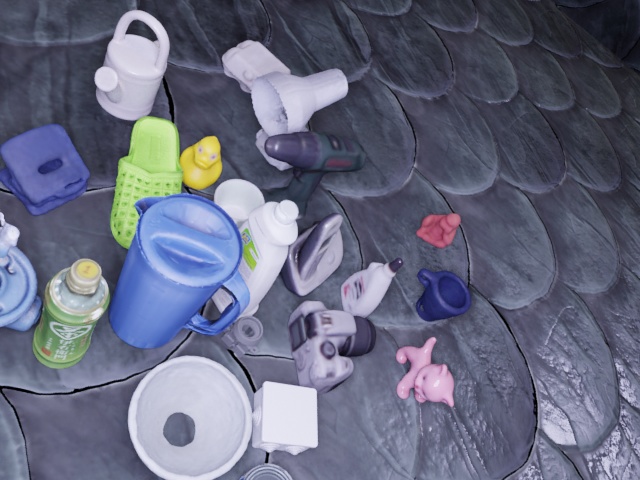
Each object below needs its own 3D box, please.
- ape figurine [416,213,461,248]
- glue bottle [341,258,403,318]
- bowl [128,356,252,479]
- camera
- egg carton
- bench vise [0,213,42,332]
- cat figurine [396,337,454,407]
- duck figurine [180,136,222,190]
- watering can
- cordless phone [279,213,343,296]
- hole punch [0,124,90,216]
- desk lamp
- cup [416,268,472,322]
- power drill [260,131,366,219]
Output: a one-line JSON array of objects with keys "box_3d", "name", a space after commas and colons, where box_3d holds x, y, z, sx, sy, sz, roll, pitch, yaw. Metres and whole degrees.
[{"box_3d": [0.267, -0.028, 1.242, 0.076, 0.092, 0.077, -8, 64, -36], "name": "ape figurine"}, {"box_3d": [0.094, 0.076, 1.004, 0.037, 0.173, 0.078, 6, 57, -29], "name": "glue bottle"}, {"box_3d": [-0.181, 0.249, 0.775, 0.168, 0.074, 0.167, 17, 52, -22], "name": "bowl"}, {"box_3d": [0.031, 0.171, 0.947, 0.137, 0.100, 0.143, 6, 57, -29], "name": "camera"}, {"box_3d": [-0.134, -0.358, 1.228, 0.150, 0.069, 0.107, 41, 47, -1], "name": "egg carton"}, {"box_3d": [-0.429, 0.040, 0.661, 0.208, 0.219, 0.121, 1, 59, -32], "name": "bench vise"}, {"box_3d": [0.191, 0.232, 0.996, 0.067, 0.117, 0.128, 18, 51, -21], "name": "cat figurine"}, {"box_3d": [-0.205, -0.153, 1.029, 0.078, 0.086, 0.104, 27, 49, -14], "name": "duck figurine"}, {"box_3d": [-0.318, -0.301, 0.985, 0.101, 0.193, 0.173, 18, 51, -21], "name": "watering can"}, {"box_3d": [0.009, 0.004, 0.991, 0.094, 0.184, 0.148, 46, 47, 3], "name": "cordless phone"}, {"box_3d": [-0.410, -0.108, 0.863, 0.101, 0.091, 0.109, 45, 47, 3], "name": "hole punch"}, {"box_3d": [-0.048, -0.239, 1.102, 0.204, 0.213, 0.118, -23, 74, -41], "name": "desk lamp"}, {"box_3d": [0.220, 0.112, 1.113, 0.118, 0.094, 0.092, 38, 47, -4], "name": "cup"}, {"box_3d": [-0.035, -0.118, 1.031, 0.230, 0.208, 0.075, -12, 67, -38], "name": "power drill"}]
